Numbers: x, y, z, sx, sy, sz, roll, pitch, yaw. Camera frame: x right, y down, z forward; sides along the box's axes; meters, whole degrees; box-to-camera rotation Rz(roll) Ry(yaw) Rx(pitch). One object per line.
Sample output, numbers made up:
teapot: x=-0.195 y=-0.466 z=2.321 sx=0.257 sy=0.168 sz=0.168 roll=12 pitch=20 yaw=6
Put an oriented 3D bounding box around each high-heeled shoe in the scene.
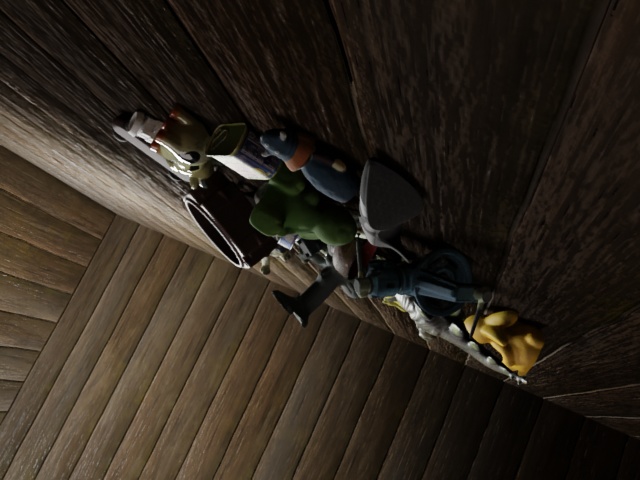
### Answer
high-heeled shoe: x=0.083 y=-0.063 z=0.797 sx=0.145 sy=0.086 sz=0.248 roll=56 pitch=173 yaw=42

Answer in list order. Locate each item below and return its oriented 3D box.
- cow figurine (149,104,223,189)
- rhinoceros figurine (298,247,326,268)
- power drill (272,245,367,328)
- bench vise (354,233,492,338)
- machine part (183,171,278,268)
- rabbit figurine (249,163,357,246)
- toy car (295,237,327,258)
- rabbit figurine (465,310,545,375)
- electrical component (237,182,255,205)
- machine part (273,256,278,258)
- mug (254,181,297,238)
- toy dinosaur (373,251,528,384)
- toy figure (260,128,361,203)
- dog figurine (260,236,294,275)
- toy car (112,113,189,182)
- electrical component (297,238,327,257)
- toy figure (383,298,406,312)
cow figurine: x=-0.228 y=-0.155 z=0.942 sx=0.127 sy=0.085 sz=0.195 roll=35 pitch=166 yaw=-17
rhinoceros figurine: x=0.037 y=0.047 z=1.361 sx=0.190 sy=0.073 sz=0.112 roll=26 pitch=159 yaw=3
power drill: x=0.001 y=0.076 z=1.138 sx=0.086 sy=0.207 sz=0.231 roll=39 pitch=169 yaw=44
bench vise: x=0.183 y=0.072 z=0.906 sx=0.223 sy=0.128 sz=0.241 roll=8 pitch=-177 yaw=-24
machine part: x=-0.192 y=-0.037 z=1.125 sx=0.201 sy=0.087 sz=0.201 roll=53 pitch=162 yaw=-12
rabbit figurine: x=-0.019 y=-0.036 z=0.929 sx=0.170 sy=0.121 sz=0.159 roll=27 pitch=176 yaw=2
toy car: x=0.003 y=0.016 z=1.260 sx=0.202 sy=0.056 sz=0.073 roll=32 pitch=170 yaw=4
rabbit figurine: x=0.409 y=0.223 z=1.224 sx=0.173 sy=0.122 sz=0.162 roll=23 pitch=164 yaw=18
electrical component: x=-0.136 y=-0.090 z=1.153 sx=0.102 sy=0.045 sz=0.078 roll=23 pitch=-162 yaw=21
machine part: x=-0.186 y=-0.009 z=1.614 sx=0.179 sy=0.056 sz=0.179 roll=24 pitch=168 yaw=5
mug: x=-0.086 y=-0.071 z=1.057 sx=0.110 sy=0.081 sz=0.107 roll=33 pitch=167 yaw=40
toy dinosaur: x=0.229 y=0.139 z=1.107 sx=0.472 sy=0.105 sz=0.198 roll=39 pitch=174 yaw=30
toy figure: x=-0.014 y=-0.108 z=0.743 sx=0.154 sy=0.064 sz=0.058 roll=34 pitch=-155 yaw=-21
dog figurine: x=-0.134 y=-0.021 z=1.396 sx=0.172 sy=0.121 sz=0.190 roll=38 pitch=146 yaw=7
toy car: x=-0.325 y=-0.184 z=1.087 sx=0.202 sy=0.053 sz=0.089 roll=36 pitch=155 yaw=-31
electrical component: x=-0.002 y=-0.004 z=1.159 sx=0.047 sy=0.075 sz=0.119 roll=58 pitch=164 yaw=-1
toy figure: x=0.234 y=0.140 z=1.326 sx=0.180 sy=0.082 sz=0.089 roll=32 pitch=150 yaw=0
